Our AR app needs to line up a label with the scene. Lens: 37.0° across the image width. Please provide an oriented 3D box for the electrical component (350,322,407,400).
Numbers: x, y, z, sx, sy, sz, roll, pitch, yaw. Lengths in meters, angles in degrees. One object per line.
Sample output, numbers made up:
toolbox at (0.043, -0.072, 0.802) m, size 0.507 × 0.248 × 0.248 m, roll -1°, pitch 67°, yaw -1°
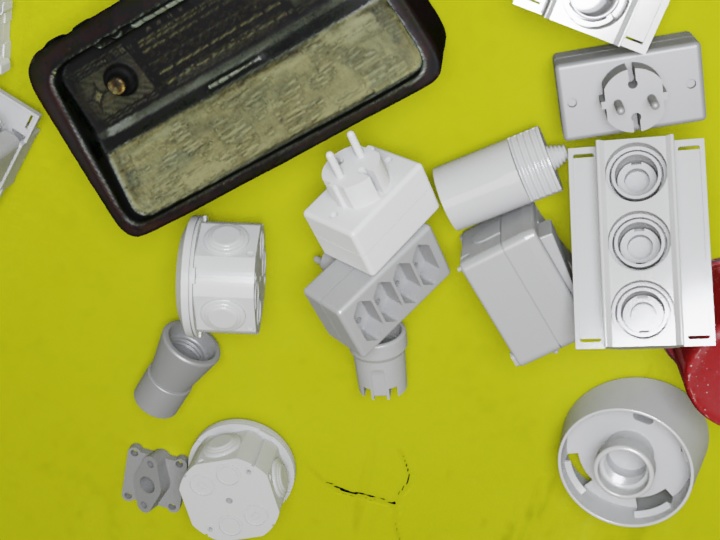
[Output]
electrical component at (0.014, 0.061, 0.739) m, size 0.040 × 0.040 × 0.046 m, roll -2°, pitch 119°, yaw 8°

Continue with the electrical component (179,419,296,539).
electrical component at (-0.090, 0.154, 0.786) m, size 0.080 × 0.051 × 0.080 m, roll 3°, pitch 113°, yaw 6°

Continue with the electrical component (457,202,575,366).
electrical component at (0.113, 0.011, 0.692) m, size 0.061 × 0.061 × 0.096 m, roll -27°, pitch 107°, yaw 18°

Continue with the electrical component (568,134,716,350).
electrical component at (0.169, -0.013, 0.647) m, size 0.079 × 0.063 × 0.121 m, roll -3°, pitch 82°, yaw 16°

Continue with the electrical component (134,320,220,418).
electrical component at (-0.133, 0.073, 0.763) m, size 0.044 × 0.044 × 0.065 m, roll 32°, pitch 118°, yaw -6°

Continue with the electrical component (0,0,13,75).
electrical component at (-0.257, -0.137, 0.644) m, size 0.063 × 0.121 × 0.078 m, roll 11°, pitch 114°, yaw 0°

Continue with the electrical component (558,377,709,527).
electrical component at (0.187, 0.125, 0.743) m, size 0.099 × 0.064 × 0.099 m, roll 7°, pitch 112°, yaw 19°

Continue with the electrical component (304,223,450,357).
electrical component at (0.000, 0.000, 0.700) m, size 0.083 × 0.076 × 0.047 m, roll -44°, pitch 135°, yaw -16°

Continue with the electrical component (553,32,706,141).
electrical component at (0.159, -0.103, 0.629) m, size 0.083 × 0.075 × 0.047 m, roll -8°, pitch 111°, yaw 11°

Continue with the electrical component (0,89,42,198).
electrical component at (-0.248, -0.076, 0.701) m, size 0.042 × 0.063 × 0.081 m, roll 32°, pitch 114°, yaw -5°

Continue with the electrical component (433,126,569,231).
electrical component at (0.091, -0.059, 0.674) m, size 0.081 × 0.043 × 0.043 m, roll -21°, pitch 109°, yaw 15°

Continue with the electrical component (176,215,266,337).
electrical component at (-0.090, 0.005, 0.707) m, size 0.051 × 0.080 × 0.080 m, roll 2°, pitch 113°, yaw 1°

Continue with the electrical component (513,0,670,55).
electrical component at (0.132, -0.159, 0.615) m, size 0.081 × 0.063 × 0.042 m, roll 22°, pitch 110°, yaw -1°

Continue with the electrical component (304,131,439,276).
electrical component at (0.001, -0.050, 0.653) m, size 0.065 × 0.047 × 0.076 m, roll -46°, pitch 135°, yaw -19°
